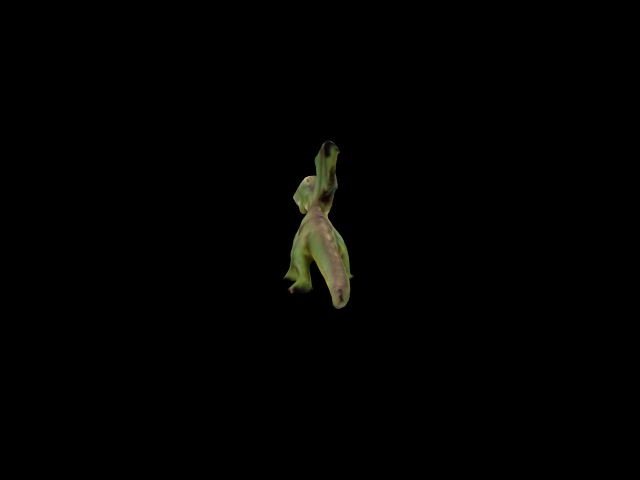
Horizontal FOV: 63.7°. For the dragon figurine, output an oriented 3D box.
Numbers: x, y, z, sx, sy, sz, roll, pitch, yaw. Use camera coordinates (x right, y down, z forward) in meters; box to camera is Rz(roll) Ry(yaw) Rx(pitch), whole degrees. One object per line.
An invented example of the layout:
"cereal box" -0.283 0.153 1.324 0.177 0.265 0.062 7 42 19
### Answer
"dragon figurine" 0.003 -0.043 0.850 0.122 0.242 0.411 -1 4 -11
